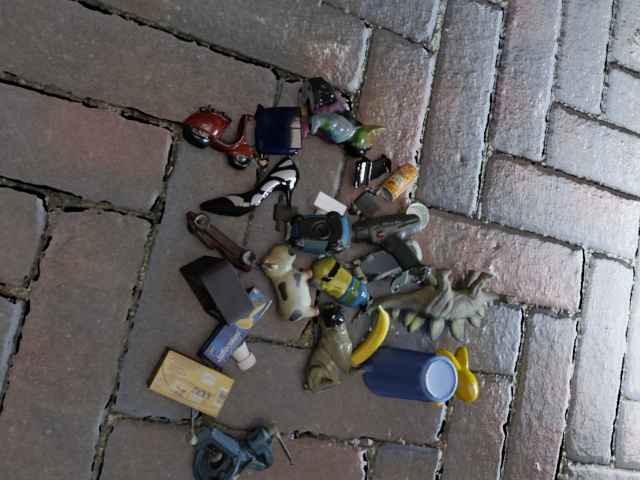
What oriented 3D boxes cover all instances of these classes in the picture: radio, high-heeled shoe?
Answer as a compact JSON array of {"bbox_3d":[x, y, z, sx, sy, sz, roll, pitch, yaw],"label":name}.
[{"bbox_3d":[-0.228,0.107,1.176,0.073,0.230,0.131,-32,104,-19],"label":"radio"},{"bbox_3d":[-0.167,-0.136,1.299,0.249,0.086,0.145,-2,76,-19],"label":"high-heeled shoe"}]

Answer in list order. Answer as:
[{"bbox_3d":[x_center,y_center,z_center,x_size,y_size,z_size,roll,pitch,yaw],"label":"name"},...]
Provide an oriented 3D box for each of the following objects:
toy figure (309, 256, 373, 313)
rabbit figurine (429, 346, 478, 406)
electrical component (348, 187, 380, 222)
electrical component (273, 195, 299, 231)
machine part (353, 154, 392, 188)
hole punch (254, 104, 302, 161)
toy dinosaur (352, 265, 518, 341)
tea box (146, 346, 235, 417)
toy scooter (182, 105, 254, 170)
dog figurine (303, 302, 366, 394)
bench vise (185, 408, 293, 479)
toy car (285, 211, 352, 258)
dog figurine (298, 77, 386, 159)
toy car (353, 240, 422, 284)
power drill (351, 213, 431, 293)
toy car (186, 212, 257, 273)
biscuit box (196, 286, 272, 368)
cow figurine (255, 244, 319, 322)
[{"bbox_3d":[0.054,0.113,1.366,0.180,0.082,0.089,30,66,-13],"label":"toy figure"},{"bbox_3d":[0.359,0.364,1.423,0.122,0.173,0.162,-1,92,-18],"label":"rabbit figurine"},{"bbox_3d":[0.119,-0.093,1.420,0.102,0.045,0.078,-38,99,-19],"label":"electrical component"},{"bbox_3d":[-0.084,-0.066,1.351,0.063,0.021,0.094,6,84,-21],"label":"electrical component"},{"bbox_3d":[0.138,-0.187,1.411,0.139,0.039,0.084,-24,124,-42],"label":"machine part"},{"bbox_3d":[-0.100,-0.269,1.323,0.116,0.092,0.142,-1,91,-18],"label":"hole punch"},{"bbox_3d":[0.318,0.169,1.455,0.471,0.105,0.198,4,90,-10],"label":"toy dinosaur"},{"bbox_3d":[-0.295,0.322,1.221,0.169,0.068,0.098,32,74,-16],"label":"tea box"},{"bbox_3d":[-0.228,-0.262,1.278,0.184,0.075,0.135,28,77,-21],"label":"toy scooter"},{"bbox_3d":[0.008,0.269,1.344,0.172,0.121,0.190,-24,71,-5],"label":"dog figurine"},{"bbox_3d":[-0.204,0.466,1.194,0.224,0.129,0.240,-30,134,4],"label":"bench vise"},{"bbox_3d":[-0.003,-0.004,1.329,0.162,0.102,0.109,-2,64,2],"label":"toy car"},{"bbox_3d":[0.058,-0.311,1.380,0.219,0.108,0.191,3,83,-26],"label":"dog figurine"},{"bbox_3d":[0.179,0.057,1.430,0.202,0.056,0.073,-19,88,-18],"label":"toy car"},{"bbox_3d":[0.169,0.028,1.358,0.232,0.085,0.207,-17,51,-12],"label":"power drill"},{"bbox_3d":[-0.234,0.008,1.252,0.202,0.089,0.053,39,71,-16],"label":"toy car"},{"bbox_3d":[-0.199,0.202,1.251,0.059,0.063,0.203,43,62,-14],"label":"biscuit box"},{"bbox_3d":[-0.084,0.105,1.312,0.127,0.085,0.194,-12,92,-28],"label":"cow figurine"}]
